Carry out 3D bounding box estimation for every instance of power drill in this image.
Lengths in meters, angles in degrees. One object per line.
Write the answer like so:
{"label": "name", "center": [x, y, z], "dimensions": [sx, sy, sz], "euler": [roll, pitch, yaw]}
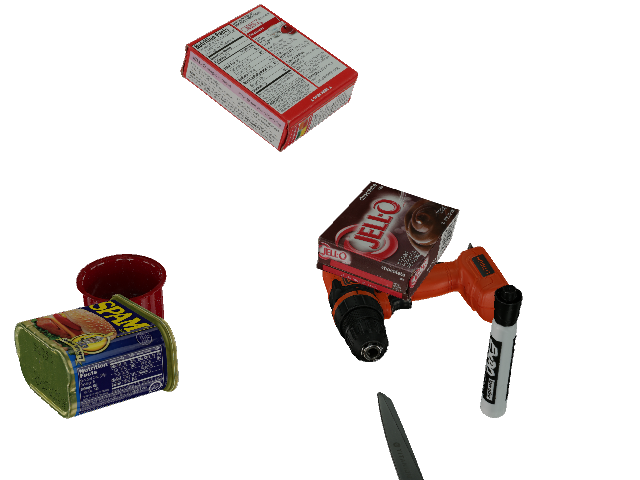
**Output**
{"label": "power drill", "center": [0.103, 0.063, 1.141], "dimensions": [0.187, 0.057, 0.184], "euler": [-5, 29, -8]}

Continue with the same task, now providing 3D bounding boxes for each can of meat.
{"label": "can of meat", "center": [-0.166, 0.084, 0.783], "dimensions": [0.083, 0.057, 0.102], "euler": [-14, 21, -34]}

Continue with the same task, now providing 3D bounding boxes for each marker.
{"label": "marker", "center": [0.126, 0.078, 0.746], "dimensions": [0.020, 0.121, 0.020], "euler": [-1, 40, 0]}

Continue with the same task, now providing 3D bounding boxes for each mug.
{"label": "mug", "center": [-0.211, 0.078, 1.120], "dimensions": [0.093, 0.081, 0.117], "euler": [9, 32, 13]}

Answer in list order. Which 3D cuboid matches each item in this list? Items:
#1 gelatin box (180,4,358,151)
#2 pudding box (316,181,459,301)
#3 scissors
{"label": "gelatin box", "center": [-0.033, -0.106, 0.686], "dimensions": [0.089, 0.030, 0.073], "euler": [37, 51, 16]}
{"label": "pudding box", "center": [0.060, -0.002, 0.945], "dimensions": [0.090, 0.039, 0.113], "euler": [20, 36, 19]}
{"label": "scissors", "center": [0.076, 0.155, 0.599], "dimensions": [0.096, 0.016, 0.201], "euler": [7, 32, 2]}
